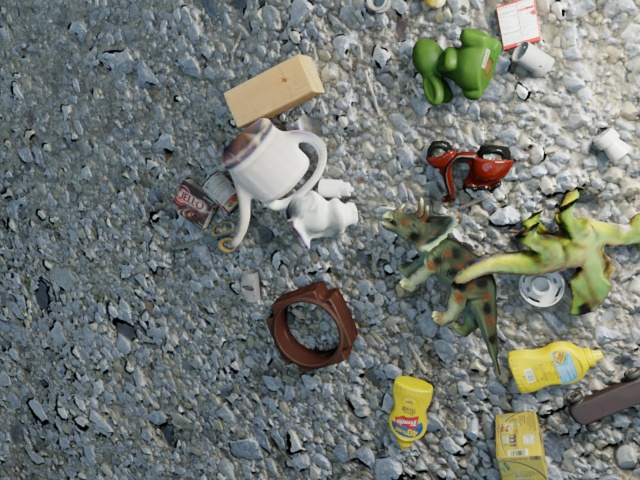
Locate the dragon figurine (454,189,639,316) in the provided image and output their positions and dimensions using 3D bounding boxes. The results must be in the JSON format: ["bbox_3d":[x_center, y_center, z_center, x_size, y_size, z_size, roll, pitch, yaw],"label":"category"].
[{"bbox_3d":[0.502,0.051,1.054,0.409,0.242,0.123,-35,4,6],"label":"dragon figurine"}]

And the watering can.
[{"bbox_3d":[-0.146,-0.143,1.223,0.221,0.345,0.106,43,11,-29],"label":"watering can"}]

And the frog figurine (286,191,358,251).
[{"bbox_3d":[0.004,-0.062,1.232,0.159,0.135,0.125,-30,31,-1],"label":"frog figurine"}]
